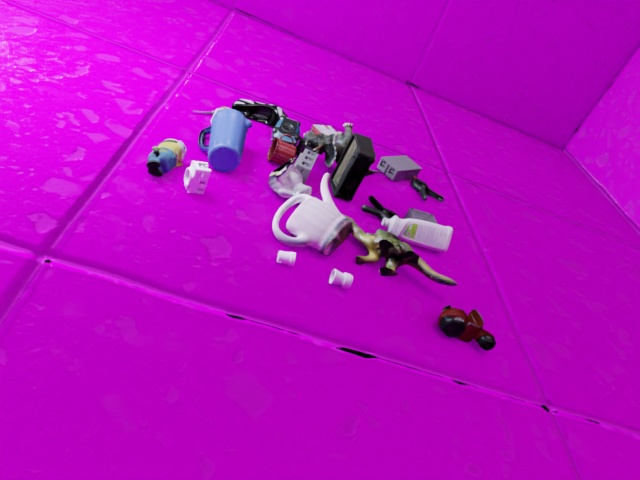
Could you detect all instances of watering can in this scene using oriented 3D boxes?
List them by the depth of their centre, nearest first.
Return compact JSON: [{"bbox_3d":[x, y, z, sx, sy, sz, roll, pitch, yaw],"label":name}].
[{"bbox_3d":[0.005,-0.081,1.610,0.226,0.101,0.354,33,50,13],"label":"watering can"}]

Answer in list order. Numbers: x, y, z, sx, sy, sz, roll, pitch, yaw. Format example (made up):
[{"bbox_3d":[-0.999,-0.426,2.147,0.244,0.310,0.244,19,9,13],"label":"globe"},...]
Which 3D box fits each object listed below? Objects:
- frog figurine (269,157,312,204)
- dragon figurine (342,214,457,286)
[{"bbox_3d":[-0.093,-0.178,1.740,0.122,0.157,0.140,-25,20,22],"label":"frog figurine"},{"bbox_3d":[0.240,0.023,1.671,0.409,0.120,0.247,24,24,-6],"label":"dragon figurine"}]
